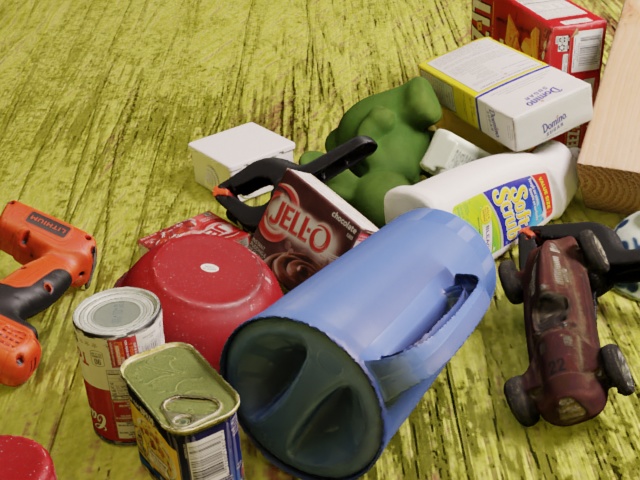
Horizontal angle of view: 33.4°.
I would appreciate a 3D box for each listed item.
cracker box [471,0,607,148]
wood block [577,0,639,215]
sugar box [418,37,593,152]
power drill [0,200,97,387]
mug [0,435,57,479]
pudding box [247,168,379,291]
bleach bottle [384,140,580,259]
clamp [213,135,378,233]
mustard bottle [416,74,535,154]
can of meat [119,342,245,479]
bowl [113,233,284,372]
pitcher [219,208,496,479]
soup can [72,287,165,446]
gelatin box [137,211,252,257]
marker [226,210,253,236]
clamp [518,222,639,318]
[{"bbox_3d":[0.241,-0.199,1.227,0.072,0.164,0.214,-9,29,-13],"label":"cracker box"},{"bbox_3d":[0.330,-0.134,1.070,0.091,0.090,0.206,10,66,25],"label":"wood block"},{"bbox_3d":[0.184,-0.150,1.078,0.093,0.048,0.176,-24,36,-15],"label":"sugar box"},{"bbox_3d":[-0.298,0.037,0.942,0.184,0.057,0.187,26,36,6],"label":"power drill"},{"bbox_3d":[-0.211,0.176,0.695,0.093,0.081,0.117,-16,31,-21],"label":"mug"},{"bbox_3d":[-0.006,0.001,0.956,0.039,0.090,0.114,6,26,-49],"label":"pudding box"},{"bbox_3d":[0.171,-0.042,1.015,0.250,0.102,0.068,-28,29,-35],"label":"bleach bottle"},{"bbox_3d":[-0.026,-0.034,1.027,0.172,0.039,0.120,-9,60,27],"label":"clamp"},{"bbox_3d":[0.176,-0.138,1.161,0.096,0.058,0.192,-16,31,-17],"label":"mustard bottle"},{"bbox_3d":[-0.095,0.134,0.751,0.057,0.084,0.102,-20,32,-26],"label":"can of meat"},{"bbox_3d":[-0.097,0.044,0.900,0.162,0.055,0.162,8,39,-7],"label":"bowl"},{"bbox_3d":[0.051,0.064,0.811,0.149,0.145,0.242,26,36,20],"label":"pitcher"},{"bbox_3d":[-0.146,0.095,0.809,0.068,0.102,0.068,-3,29,2],"label":"soup can"},{"bbox_3d":[-0.121,0.008,1.040,0.089,0.030,0.073,-24,35,-31],"label":"gelatin box"},{"bbox_3d":[-0.062,-0.008,1.072,0.020,0.020,0.121,-20,32,-26],"label":"marker"},{"bbox_3d":[0.241,0.026,0.908,0.164,0.036,0.210,-34,28,0],"label":"clamp"}]
